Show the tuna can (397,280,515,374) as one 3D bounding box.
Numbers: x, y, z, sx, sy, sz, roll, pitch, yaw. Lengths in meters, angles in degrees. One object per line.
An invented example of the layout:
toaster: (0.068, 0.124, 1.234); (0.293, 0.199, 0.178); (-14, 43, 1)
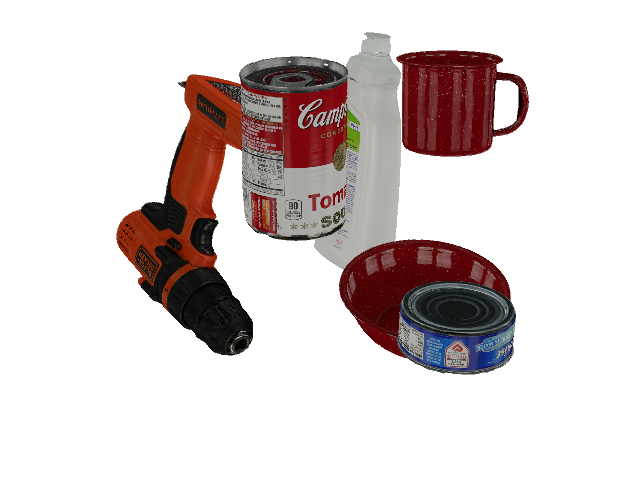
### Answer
tuna can: (0.100, 0.062, 0.783); (0.086, 0.034, 0.086); (1, 24, 0)

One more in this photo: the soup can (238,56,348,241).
soup can: (-0.017, -0.059, 0.681); (0.068, 0.102, 0.068); (0, 25, 0)

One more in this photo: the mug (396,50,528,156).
mug: (0.125, -0.121, 0.946); (0.117, 0.081, 0.093); (3, 18, 12)

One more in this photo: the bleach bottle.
bleach bottle: (0.050, -0.095, 1.154); (0.067, 0.251, 0.103); (-7, 24, -33)

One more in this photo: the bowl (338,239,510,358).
bowl: (0.098, 0.065, 1.020); (0.162, 0.055, 0.162); (1, 34, -1)

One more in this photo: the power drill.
power drill: (-0.087, -0.024, 0.856); (0.057, 0.188, 0.185); (5, 27, -45)
